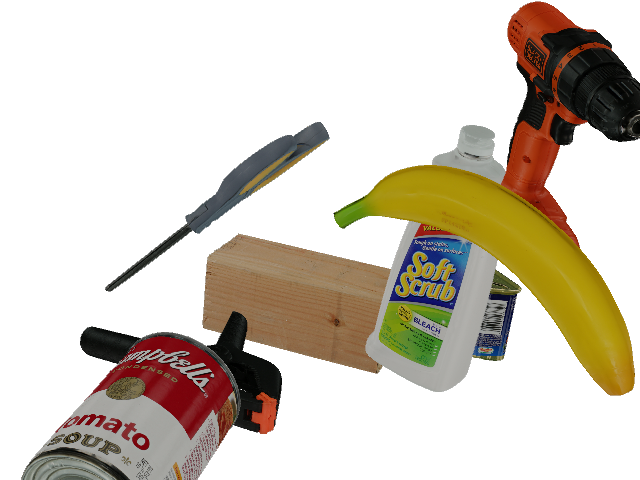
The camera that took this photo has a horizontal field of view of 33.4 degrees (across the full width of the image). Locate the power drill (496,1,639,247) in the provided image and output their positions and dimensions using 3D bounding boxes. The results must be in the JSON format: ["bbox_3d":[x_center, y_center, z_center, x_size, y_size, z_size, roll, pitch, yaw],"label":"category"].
[{"bbox_3d":[0.187,-0.071,0.831,0.057,0.188,0.184,-2,34,-14],"label":"power drill"}]

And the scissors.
[{"bbox_3d":[-0.080,-0.020,0.734,0.202,0.016,0.096,-35,-3,5],"label":"scissors"}]

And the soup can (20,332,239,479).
[{"bbox_3d":[-0.090,0.100,0.519,0.069,0.068,0.102,0,26,22],"label":"soup can"}]

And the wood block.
[{"bbox_3d":[-0.017,0.067,1.180,0.206,0.091,0.090,13,22,17],"label":"wood block"}]

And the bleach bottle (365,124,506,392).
[{"bbox_3d":[0.110,0.012,0.969,0.103,0.251,0.067,28,35,29],"label":"bleach bottle"}]

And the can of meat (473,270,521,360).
[{"bbox_3d":[0.175,0.078,1.192,0.057,0.084,0.102,5,14,-18],"label":"can of meat"}]

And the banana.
[{"bbox_3d":[0.107,0.010,0.616,0.198,0.070,0.037,33,20,10],"label":"banana"}]

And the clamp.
[{"bbox_3d":[-0.089,0.108,0.924,0.164,0.036,0.210,-8,21,-39],"label":"clamp"}]
